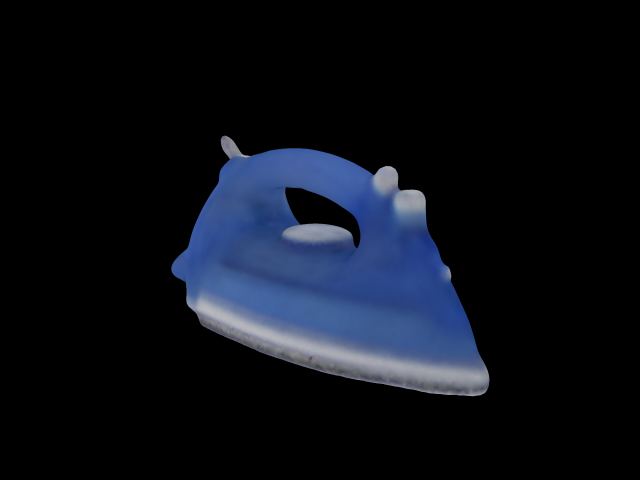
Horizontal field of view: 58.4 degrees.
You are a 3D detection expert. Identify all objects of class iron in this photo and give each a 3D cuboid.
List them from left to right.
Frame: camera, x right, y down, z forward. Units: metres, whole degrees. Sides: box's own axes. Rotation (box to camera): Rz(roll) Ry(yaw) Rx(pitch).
[{"bbox_3d":[0.004,0.001,0.400,0.257,0.141,0.119,11,17,42],"label":"iron"}]
